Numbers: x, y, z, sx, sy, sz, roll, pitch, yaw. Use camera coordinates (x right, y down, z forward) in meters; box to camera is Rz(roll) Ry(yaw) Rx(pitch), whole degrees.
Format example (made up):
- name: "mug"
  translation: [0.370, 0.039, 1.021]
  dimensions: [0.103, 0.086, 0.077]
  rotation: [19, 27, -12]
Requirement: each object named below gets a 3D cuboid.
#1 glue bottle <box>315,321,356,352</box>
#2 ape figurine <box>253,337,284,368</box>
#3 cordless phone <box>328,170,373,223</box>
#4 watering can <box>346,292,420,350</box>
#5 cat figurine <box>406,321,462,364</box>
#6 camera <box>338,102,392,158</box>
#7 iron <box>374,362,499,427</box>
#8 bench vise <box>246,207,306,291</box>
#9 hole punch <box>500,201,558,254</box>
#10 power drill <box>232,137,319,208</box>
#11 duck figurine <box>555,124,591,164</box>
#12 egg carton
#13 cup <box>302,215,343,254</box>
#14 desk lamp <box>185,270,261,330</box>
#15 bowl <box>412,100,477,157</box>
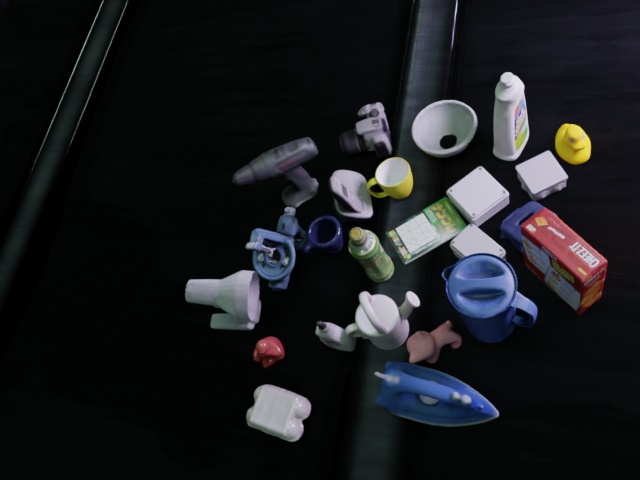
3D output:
- name: "glue bottle"
  translation: [0.025, 0.215, 1.317]
  dimensions: [0.078, 0.173, 0.037]
  rotation: [4, 67, 24]
- name: "ape figurine"
  translation: [-0.130, 0.269, 1.401]
  dimensions: [0.077, 0.092, 0.076]
  rotation: [7, 69, 25]
- name: "cordless phone"
  translation: [0.064, -0.135, 1.464]
  dimensions: [0.094, 0.185, 0.147]
  rotation: [-19, 60, 13]
- name: "watering can"
  translation: [0.137, 0.169, 1.283]
  dimensions: [0.173, 0.194, 0.100]
  rotation: [-44, 58, -3]
- name: "cat figurine"
  translation: [0.243, 0.222, 1.260]
  dimensions: [0.128, 0.118, 0.067]
  rotation: [-37, 58, 2]
- name: "camera"
  translation: [0.118, -0.297, 1.571]
  dimensions: [0.136, 0.101, 0.143]
  rotation: [-14, 61, 15]
- name: "iron"
  translation: [0.238, 0.322, 1.200]
  dimensions: [0.257, 0.142, 0.119]
  rotation: [8, 69, 25]
- name: "bench vise"
  translation: [-0.124, 0.003, 1.451]
  dimensions: [0.121, 0.220, 0.207]
  rotation: [-10, 62, 17]
- name: "hole punch"
  translation: [0.473, -0.033, 1.308]
  dimensions: [0.108, 0.091, 0.101]
  rotation: [-39, 58, 0]
- name: "power drill"
  translation: [-0.096, -0.171, 1.531]
  dimensions: [0.229, 0.209, 0.075]
  rotation: [-33, 58, 4]
- name: "duck figurine"
  translation: [0.601, -0.242, 1.361]
  dimensions: [0.077, 0.086, 0.104]
  rotation: [-21, 60, 11]
- name: "egg carton"
  translation: [-0.096, 0.402, 1.336]
  dimensions: [0.150, 0.070, 0.107]
  rotation: [10, 70, 26]
- name: "cup"
  translation: [0.013, 0.005, 1.470]
  dimensions: [0.118, 0.095, 0.091]
  rotation: [-44, 58, -3]
- name: "desk lamp"
  translation: [-0.223, 0.153, 1.422]
  dimensions: [0.202, 0.214, 0.118]
  rotation: [-4, 64, 20]
- name: "bowl"
  translation: [0.327, -0.277, 1.494]
  dimensions: [0.167, 0.075, 0.167]
  rotation: [-9, 63, 18]
